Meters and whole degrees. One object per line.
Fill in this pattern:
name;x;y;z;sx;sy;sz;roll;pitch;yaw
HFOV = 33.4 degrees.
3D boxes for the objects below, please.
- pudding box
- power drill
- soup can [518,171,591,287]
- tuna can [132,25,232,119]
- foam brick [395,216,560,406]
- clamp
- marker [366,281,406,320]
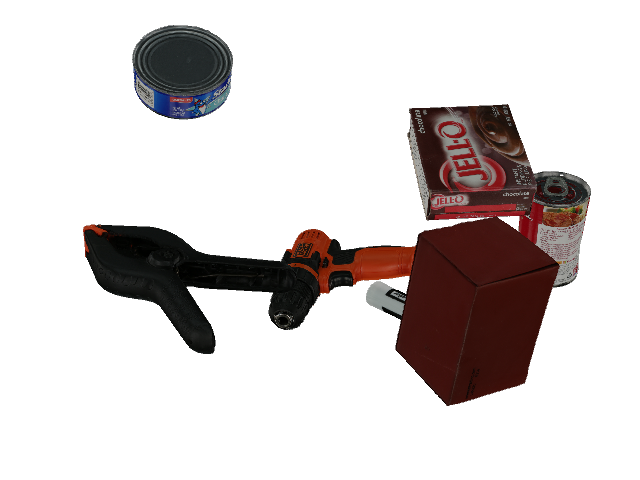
pudding box;0.126;-0.068;0.908;0.090;0.039;0.113;-2;43;-5
power drill;0.043;0.042;1.189;0.188;0.057;0.184;1;29;11
soup can;0.239;-0.011;1.101;0.068;0.102;0.068;-1;34;0
tuna can;-0.119;-0.146;0.925;0.086;0.086;0.034;0;-37;-8
foam brick;0.078;0.035;0.543;0.052;0.078;0.051;-11;38;-28
clamp;-0.106;0.023;0.823;0.172;0.039;0.120;29;32;30
marker;0.083;0.058;0.743;0.121;0.020;0.020;25;16;37
